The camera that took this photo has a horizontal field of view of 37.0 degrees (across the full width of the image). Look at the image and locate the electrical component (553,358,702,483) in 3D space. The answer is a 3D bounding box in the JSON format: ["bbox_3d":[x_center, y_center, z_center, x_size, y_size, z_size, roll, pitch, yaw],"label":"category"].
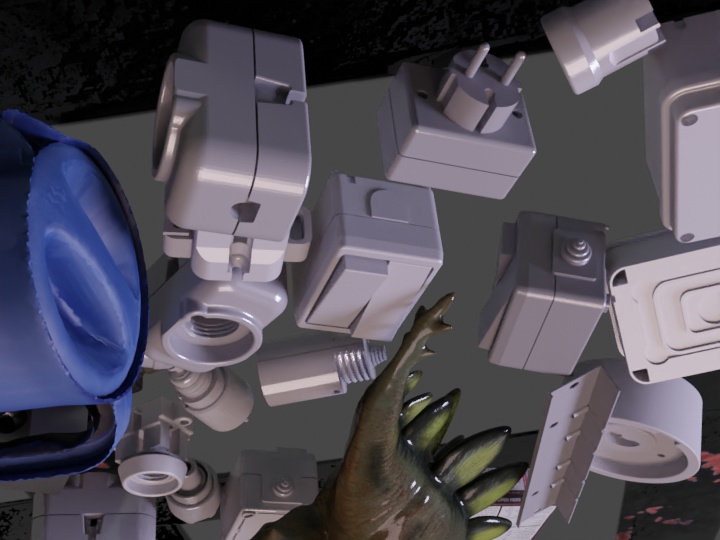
[{"bbox_3d":[0.193,0.103,0.773,0.108,0.060,0.108,15,152,8],"label":"electrical component"}]

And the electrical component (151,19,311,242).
[{"bbox_3d":[-0.059,-0.064,0.483,0.059,0.095,0.053,8,142,-18],"label":"electrical component"}]

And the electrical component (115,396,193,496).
[{"bbox_3d":[-0.148,0.128,0.771,0.066,0.055,0.048,-22,141,21],"label":"electrical component"}]

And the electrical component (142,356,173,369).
[{"bbox_3d":[-0.145,0.043,0.671,0.061,0.035,0.035,6,143,-12],"label":"electrical component"}]

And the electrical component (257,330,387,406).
[{"bbox_3d":[-0.023,0.061,0.707,0.081,0.043,0.043,-11,144,6],"label":"electrical component"}]

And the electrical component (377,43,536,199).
[{"bbox_3d":[0.053,-0.079,0.520,0.066,0.047,0.076,8,142,-19],"label":"electrical component"}]

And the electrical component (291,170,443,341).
[{"bbox_3d":[0.000,0.000,0.610,0.062,0.061,0.096,8,142,-19],"label":"electrical component"}]

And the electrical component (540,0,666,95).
[{"bbox_3d":[0.112,-0.109,0.496,0.046,0.040,0.040,-25,141,15],"label":"electrical component"}]

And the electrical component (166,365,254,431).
[{"bbox_3d":[-0.104,0.078,0.721,0.040,0.040,0.078,-20,142,18],"label":"electrical component"}]

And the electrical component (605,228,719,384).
[{"bbox_3d":[0.205,0.013,0.637,0.113,0.057,0.078,-14,107,10],"label":"electrical component"}]

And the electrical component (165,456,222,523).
[{"bbox_3d":[-0.132,0.167,0.837,0.043,0.043,0.062,-5,143,-2],"label":"electrical component"}]

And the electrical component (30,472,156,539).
[{"bbox_3d":[-0.211,0.200,0.857,0.095,0.059,0.053,1,144,-10],"label":"electrical component"}]

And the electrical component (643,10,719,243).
[{"bbox_3d":[0.188,-0.072,0.542,0.078,0.057,0.113,-12,144,8],"label":"electrical component"}]

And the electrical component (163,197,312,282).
[{"bbox_3d":[-0.062,-0.032,0.561,0.078,0.058,0.057,2,146,-11],"label":"electrical component"}]

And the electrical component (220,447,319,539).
[{"bbox_3d":[-0.071,0.177,0.844,0.062,0.061,0.096,7,142,-17],"label":"electrical component"}]

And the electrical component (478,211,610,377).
[{"bbox_3d":[0.108,0.010,0.635,0.061,0.061,0.096,10,143,0],"label":"electrical component"}]

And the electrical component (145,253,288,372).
[{"bbox_3d":[-0.086,0.017,0.622,0.054,0.059,0.095,22,136,-33],"label":"electrical component"}]
